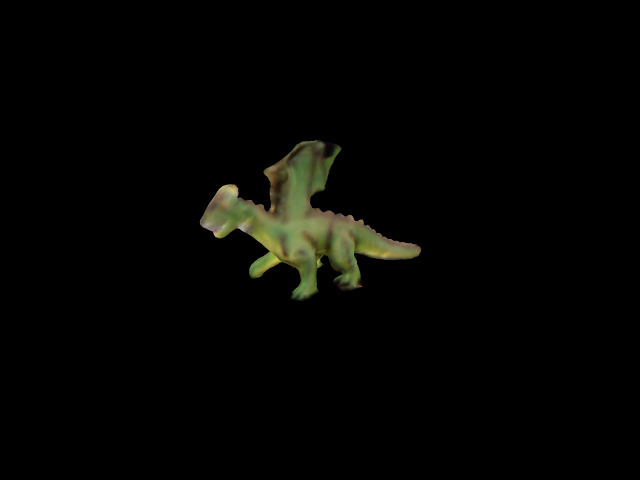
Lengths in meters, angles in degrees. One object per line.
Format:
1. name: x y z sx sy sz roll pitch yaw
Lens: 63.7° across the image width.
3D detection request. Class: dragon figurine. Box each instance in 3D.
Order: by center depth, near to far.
1. dragon figurine: 0.003 -0.043 0.850 0.412 0.239 0.123 -12 24 -27
